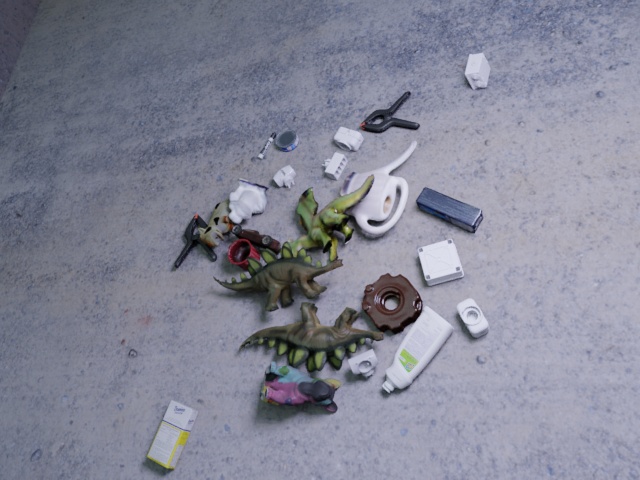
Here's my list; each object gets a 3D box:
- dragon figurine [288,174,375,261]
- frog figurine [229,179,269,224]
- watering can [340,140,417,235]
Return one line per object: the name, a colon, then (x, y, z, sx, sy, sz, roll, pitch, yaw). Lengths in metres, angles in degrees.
dragon figurine: (0.005, -0.084, 1.671, 0.246, 0.406, 0.122, 41, 17, 34)
frog figurine: (-0.263, -0.128, 1.849, 0.137, 0.160, 0.122, 21, -7, -17)
watering can: (0.189, -0.181, 1.691, 0.225, 0.353, 0.102, 9, -21, 27)
